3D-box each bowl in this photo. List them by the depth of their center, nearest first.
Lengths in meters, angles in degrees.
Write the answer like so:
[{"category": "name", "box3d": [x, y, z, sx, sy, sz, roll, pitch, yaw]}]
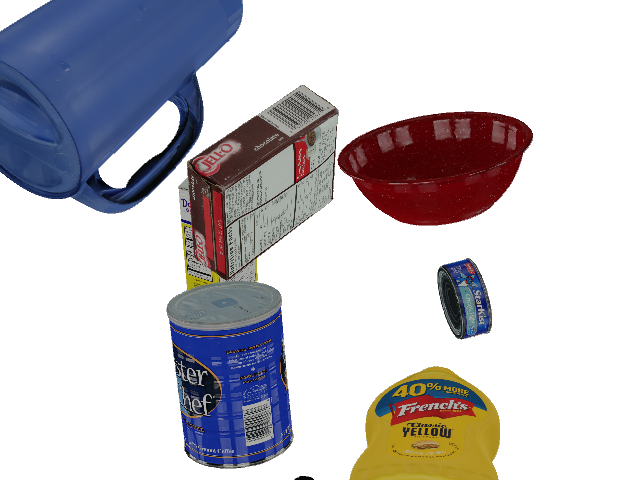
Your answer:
[{"category": "bowl", "box3d": [0.098, -0.056, 0.891, 0.162, 0.055, 0.162, -10, 24, 4]}]

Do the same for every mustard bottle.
[{"category": "mustard bottle", "box3d": [0.079, 0.140, 0.756, 0.096, 0.058, 0.191, -1, 19, 10]}]

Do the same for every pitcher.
[{"category": "pitcher", "box3d": [-0.165, -0.145, 0.877, 0.145, 0.149, 0.242, 20, 49, 27]}]

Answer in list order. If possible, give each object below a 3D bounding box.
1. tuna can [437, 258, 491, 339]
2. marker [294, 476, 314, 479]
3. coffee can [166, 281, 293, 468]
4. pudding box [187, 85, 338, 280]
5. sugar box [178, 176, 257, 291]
[{"category": "tuna can", "box3d": [0.157, 0.065, 1.175, 0.033, 0.086, 0.086, -14, 2, -7]}, {"category": "marker", "box3d": [-0.036, 0.145, 0.517, 0.020, 0.020, 0.120, 0, 14, 34]}, {"category": "coffee can", "box3d": [-0.080, 0.120, 0.969, 0.103, 0.140, 0.103, -4, 18, 1]}, {"category": "pudding box", "box3d": [-0.038, -0.039, 0.722, 0.039, 0.090, 0.113, 37, 55, 26]}, {"category": "sugar box", "box3d": [-0.107, -0.005, 1.134, 0.048, 0.176, 0.093, 15, 40, 20]}]
